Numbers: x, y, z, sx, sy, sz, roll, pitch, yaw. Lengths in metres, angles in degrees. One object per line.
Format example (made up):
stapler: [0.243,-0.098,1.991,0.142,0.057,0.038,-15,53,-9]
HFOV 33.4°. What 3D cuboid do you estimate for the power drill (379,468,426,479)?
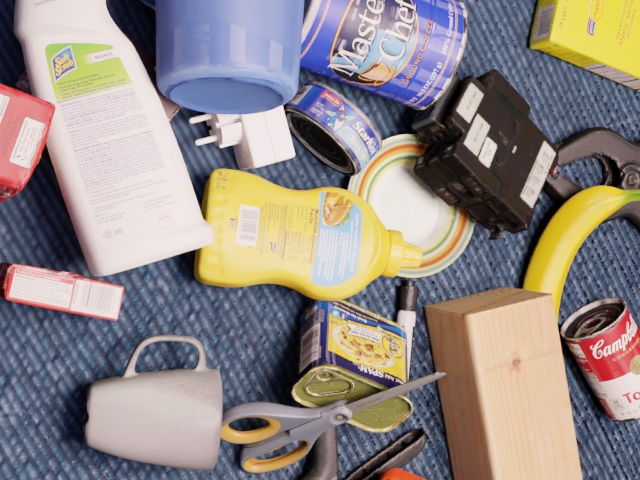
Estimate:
power drill: [0.109,0.307,0.922,0.184,0.057,0.188,23,101,7]

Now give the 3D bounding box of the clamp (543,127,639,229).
clamp: [0.302,-0.050,1.051,0.209,0.036,0.164,-2,94,-19]

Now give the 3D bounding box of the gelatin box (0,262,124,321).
gelatin box: [-0.205,0.039,0.833,0.089,0.073,0.030,13,85,-21]

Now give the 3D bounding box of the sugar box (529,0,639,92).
sugar box: [0.293,-0.205,1.040,0.176,0.048,0.093,15,85,-20]

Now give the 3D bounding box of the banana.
banana: [0.230,0.024,1.007,0.037,0.070,0.198,13,109,-49]

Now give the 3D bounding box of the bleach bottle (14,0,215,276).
bleach bottle: [-0.163,-0.104,0.811,0.102,0.068,0.251,-17,95,-18]

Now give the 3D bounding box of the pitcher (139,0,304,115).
pitcher: [-0.079,-0.226,0.831,0.144,0.149,0.243,7,78,-30]

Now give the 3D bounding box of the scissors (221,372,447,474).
scissors: [-0.003,0.137,0.873,0.202,0.016,0.096,-36,127,28]

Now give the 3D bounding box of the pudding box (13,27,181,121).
pudding box: [-0.174,-0.121,0.859,0.113,0.039,0.090,40,78,-18]

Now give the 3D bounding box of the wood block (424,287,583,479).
wood block: [0.170,0.155,0.976,0.090,0.090,0.206,-12,96,-20]

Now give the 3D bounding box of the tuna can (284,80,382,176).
tuna can: [0.010,-0.094,0.908,0.086,0.086,0.033,44,78,-17]

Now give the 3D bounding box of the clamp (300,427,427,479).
clamp: [0.024,0.221,0.948,0.120,0.039,0.171,19,88,-15]

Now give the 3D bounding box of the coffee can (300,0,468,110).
coffee can: [0.040,-0.180,0.909,0.140,0.103,0.103,16,85,-22]

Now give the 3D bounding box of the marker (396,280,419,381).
marker: [0.076,0.097,0.975,0.020,0.020,0.121,6,89,-22]

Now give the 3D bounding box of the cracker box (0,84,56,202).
cracker box: [-0.306,-0.093,0.741,0.213,0.164,0.072,21,81,-21]

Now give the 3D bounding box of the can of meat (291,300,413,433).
can of meat: [0.029,0.105,0.917,0.102,0.058,0.084,25,42,-21]

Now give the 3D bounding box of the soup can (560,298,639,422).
soup can: [0.286,0.116,1.033,0.068,0.069,0.102,-36,104,-17]

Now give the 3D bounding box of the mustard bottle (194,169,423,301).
mustard bottle: [-0.006,0.001,0.903,0.191,0.058,0.096,8,78,-12]
